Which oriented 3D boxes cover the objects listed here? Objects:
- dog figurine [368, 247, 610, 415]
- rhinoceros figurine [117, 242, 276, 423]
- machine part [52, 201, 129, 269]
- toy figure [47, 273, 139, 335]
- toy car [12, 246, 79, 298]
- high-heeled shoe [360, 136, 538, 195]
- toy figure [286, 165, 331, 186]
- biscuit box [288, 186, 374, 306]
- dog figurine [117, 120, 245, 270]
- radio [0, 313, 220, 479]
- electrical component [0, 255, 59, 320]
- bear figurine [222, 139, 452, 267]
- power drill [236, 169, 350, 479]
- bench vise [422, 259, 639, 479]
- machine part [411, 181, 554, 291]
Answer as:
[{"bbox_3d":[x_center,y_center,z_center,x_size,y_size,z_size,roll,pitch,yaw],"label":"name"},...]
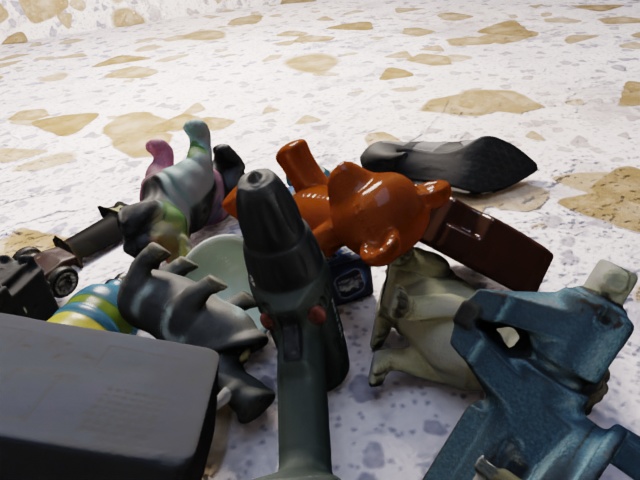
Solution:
[{"bbox_3d":[0.151,0.079,0.503,0.191,0.121,0.172,12,38,1],"label":"dog figurine"},{"bbox_3d":[-0.114,0.084,0.489,0.190,0.073,0.112,35,84,23],"label":"rhinoceros figurine"},{"bbox_3d":[-0.305,-0.014,0.754,0.084,0.039,0.139,19,38,21],"label":"machine part"},{"bbox_3d":[-0.237,0.101,0.521,0.089,0.082,0.180,27,38,-6],"label":"toy figure"},{"bbox_3d":[-0.366,0.078,0.607,0.089,0.053,0.202,17,43,29],"label":"toy car"},{"bbox_3d":[0.189,-0.112,0.824,0.249,0.086,0.145,6,0,-12],"label":"high-heeled shoe"},{"bbox_3d":[0.010,-0.070,0.775,0.155,0.057,0.064,33,88,42],"label":"toy figure"},{"bbox_3d":[-0.001,-0.002,0.664,0.059,0.062,0.203,-17,34,-13],"label":"biscuit box"},{"bbox_3d":[-0.176,-0.031,0.705,0.109,0.191,0.219,-12,59,23],"label":"dog figurine"},{"bbox_3d":[-0.188,0.118,0.368,0.230,0.073,0.131,10,19,-2],"label":"radio"},{"bbox_3d":[-0.310,0.095,0.517,0.058,0.114,0.134,-3,33,12],"label":"electrical component"},{"bbox_3d":[0.011,-0.034,0.494,0.120,0.132,0.196,-45,12,-22],"label":"bear figurine"},{"bbox_3d":[-0.023,0.091,0.398,0.086,0.231,0.207,-13,49,3],"label":"power drill"},{"bbox_3d":[0.179,0.137,0.325,0.241,0.128,0.223,33,87,33],"label":"bench vise"},{"bbox_3d":[0.150,-0.004,0.559,0.179,0.056,0.179,27,5,-3],"label":"machine part"}]
